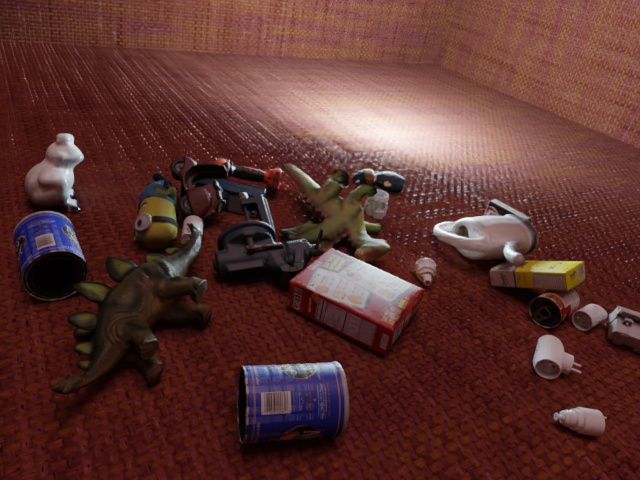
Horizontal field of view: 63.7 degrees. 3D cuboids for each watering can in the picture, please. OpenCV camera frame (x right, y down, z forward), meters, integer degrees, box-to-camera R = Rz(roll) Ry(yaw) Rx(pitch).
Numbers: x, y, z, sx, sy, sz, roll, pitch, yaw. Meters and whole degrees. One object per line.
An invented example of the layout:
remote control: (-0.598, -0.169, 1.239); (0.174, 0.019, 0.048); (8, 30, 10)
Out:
watering can: (0.422, 0.004, 1.221); (0.225, 0.103, 0.351); (-4, 15, -21)

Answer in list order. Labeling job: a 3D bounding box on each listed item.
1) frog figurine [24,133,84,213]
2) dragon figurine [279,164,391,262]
frog figurine: (-0.584, -0.152, 1.129); (0.123, 0.156, 0.140); (0, 31, -18)
dragon figurine: (0.004, -0.062, 1.240); (0.413, 0.119, 0.246); (26, 41, 27)
